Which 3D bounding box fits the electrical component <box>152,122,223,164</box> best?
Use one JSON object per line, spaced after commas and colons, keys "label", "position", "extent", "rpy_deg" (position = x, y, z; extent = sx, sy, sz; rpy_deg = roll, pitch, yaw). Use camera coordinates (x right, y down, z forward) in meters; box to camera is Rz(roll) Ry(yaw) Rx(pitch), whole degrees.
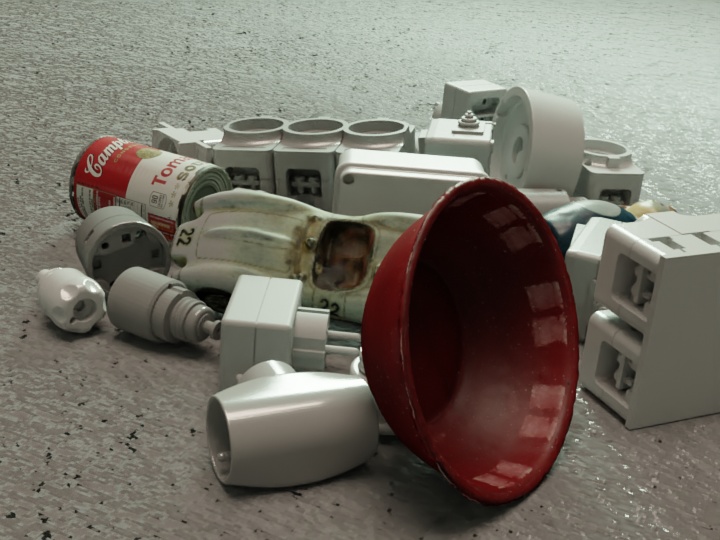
{"label": "electrical component", "position": [-0.142, -0.098, 0.930], "extent": [0.064, 0.042, 0.081], "rpy_deg": [-10, 28, -39]}

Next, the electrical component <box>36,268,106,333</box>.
{"label": "electrical component", "position": [-0.184, 0.015, 0.668], "extent": [0.035, 0.035, 0.061], "rpy_deg": [-13, 27, -36]}

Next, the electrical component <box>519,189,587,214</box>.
{"label": "electrical component", "position": [0.151, -0.043, 0.861], "extent": [0.081, 0.043, 0.043], "rpy_deg": [0, 24, -13]}

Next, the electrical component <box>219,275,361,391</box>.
{"label": "electrical component", "position": [-0.038, 0.040, 0.623], "extent": [0.077, 0.047, 0.065], "rpy_deg": [6, 23, 1]}

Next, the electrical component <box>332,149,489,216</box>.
{"label": "electrical component", "position": [0.036, -0.043, 0.792], "extent": [0.113, 0.078, 0.057], "rpy_deg": [4, 21, -2]}

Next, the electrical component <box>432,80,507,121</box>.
{"label": "electrical component", "position": [0.093, -0.139, 1.021], "extent": [0.047, 0.083, 0.076], "rpy_deg": [-11, 28, -32]}

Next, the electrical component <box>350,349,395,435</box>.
{"label": "electrical component", "position": [0.016, 0.054, 0.581], "extent": [0.048, 0.062, 0.048], "rpy_deg": [4, 23, -2]}

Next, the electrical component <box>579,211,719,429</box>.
{"label": "electrical component", "position": [0.228, 0.021, 0.647], "extent": [0.186, 0.105, 0.060], "rpy_deg": [-6, 26, -24]}

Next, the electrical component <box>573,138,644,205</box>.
{"label": "electrical component", "position": [0.207, -0.081, 0.945], "extent": [0.050, 0.055, 0.089], "rpy_deg": [0, 24, -12]}

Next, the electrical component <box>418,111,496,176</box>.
{"label": "electrical component", "position": [0.076, -0.081, 0.866], "extent": [0.061, 0.096, 0.061], "rpy_deg": [4, 23, 7]}

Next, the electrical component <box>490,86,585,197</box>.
{"label": "electrical component", "position": [0.153, -0.099, 0.916], "extent": [0.060, 0.108, 0.108], "rpy_deg": [6, 22, -14]}

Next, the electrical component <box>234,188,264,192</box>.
{"label": "electrical component", "position": [-0.096, -0.047, 0.828], "extent": [0.061, 0.035, 0.035], "rpy_deg": [11, 24, 18]}

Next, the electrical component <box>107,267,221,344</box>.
{"label": "electrical component", "position": [-0.116, 0.025, 0.649], "extent": [0.078, 0.040, 0.040], "rpy_deg": [18, 26, 27]}

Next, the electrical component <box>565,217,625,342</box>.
{"label": "electrical component", "position": [0.162, 0.009, 0.717], "extent": [0.061, 0.061, 0.096], "rpy_deg": [14, 25, 20]}

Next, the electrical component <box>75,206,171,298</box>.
{"label": "electrical component", "position": [-0.159, -0.012, 0.712], "extent": [0.055, 0.055, 0.047], "rpy_deg": [-7, 22, -26]}

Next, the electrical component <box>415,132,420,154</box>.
{"label": "electrical component", "position": [0.044, -0.094, 0.944], "extent": [0.055, 0.055, 0.047], "rpy_deg": [20, 24, 31]}

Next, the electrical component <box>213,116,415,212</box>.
{"label": "electrical component", "position": [-0.035, -0.088, 0.879], "extent": [0.150, 0.061, 0.089], "rpy_deg": [3, 22, 12]}

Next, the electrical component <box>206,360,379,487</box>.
{"label": "electrical component", "position": [-0.041, 0.072, 0.552], "extent": [0.077, 0.043, 0.079], "rpy_deg": [-5, 25, -24]}
